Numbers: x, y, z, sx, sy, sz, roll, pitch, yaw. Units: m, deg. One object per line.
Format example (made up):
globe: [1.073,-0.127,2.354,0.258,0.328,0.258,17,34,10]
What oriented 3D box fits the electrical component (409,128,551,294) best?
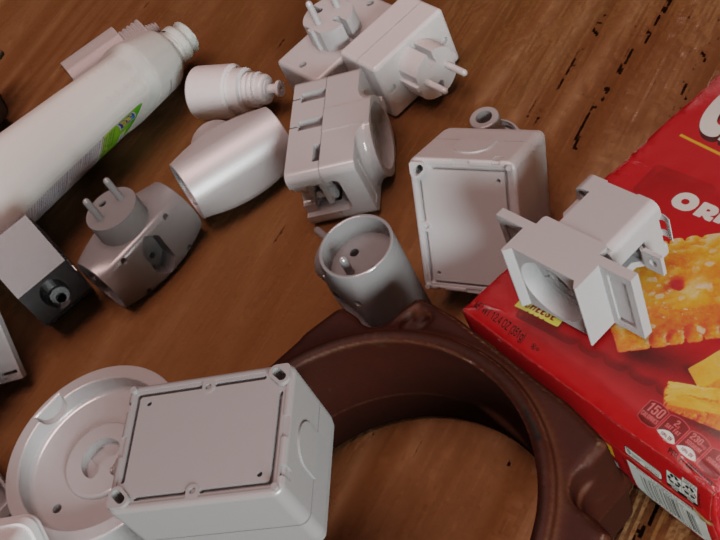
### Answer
electrical component: [0.072,-0.029,0.609,0.062,0.096,0.061,6,29,28]

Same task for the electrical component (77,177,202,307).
electrical component: [-0.154,-0.028,0.711,0.043,0.079,0.077,26,68,39]

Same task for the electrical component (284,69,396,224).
electrical component: [-0.011,-0.083,0.708,0.056,0.050,0.089,-11,51,18]

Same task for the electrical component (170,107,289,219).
electrical component: [-0.094,-0.081,0.750,0.077,0.043,0.079,-33,36,-10]

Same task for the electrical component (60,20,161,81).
electrical component: [-0.195,-0.172,0.868,0.081,0.043,0.043,-38,48,-7]

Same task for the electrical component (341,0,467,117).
electrical component: [0.040,-0.140,0.732,0.066,0.047,0.077,-44,49,-12]

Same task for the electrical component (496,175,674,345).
electrical component: [0.108,-0.007,0.504,0.064,0.042,0.081,-43,46,-17]

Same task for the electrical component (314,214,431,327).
electrical component: [0.000,0.000,0.620,0.043,0.077,0.079,-42,49,-10]

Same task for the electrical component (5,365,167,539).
electrical component: [-0.134,0.115,0.603,0.108,0.060,0.108,-13,50,15]

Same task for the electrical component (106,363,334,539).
electrical component: [-0.064,0.088,0.477,0.096,0.061,0.061,-10,51,17]

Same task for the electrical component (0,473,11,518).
electrical component: [-0.264,0.144,0.621,0.108,0.056,0.109,-47,31,-15]

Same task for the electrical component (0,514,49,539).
electrical component: [-0.198,0.187,0.538,0.109,0.108,0.056,-13,20,15]

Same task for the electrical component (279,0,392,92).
electrical component: [-0.016,-0.166,0.760,0.083,0.075,0.047,-45,49,-13]

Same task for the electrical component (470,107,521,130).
electrical component: [0.082,-0.071,0.648,0.048,0.062,0.048,-12,50,15]

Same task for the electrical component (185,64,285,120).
electrical component: [-0.092,-0.131,0.791,0.078,0.040,0.040,2,55,26]

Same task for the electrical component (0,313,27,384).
electrical component: [-0.277,0.028,0.686,0.079,0.121,0.063,-16,13,13]
